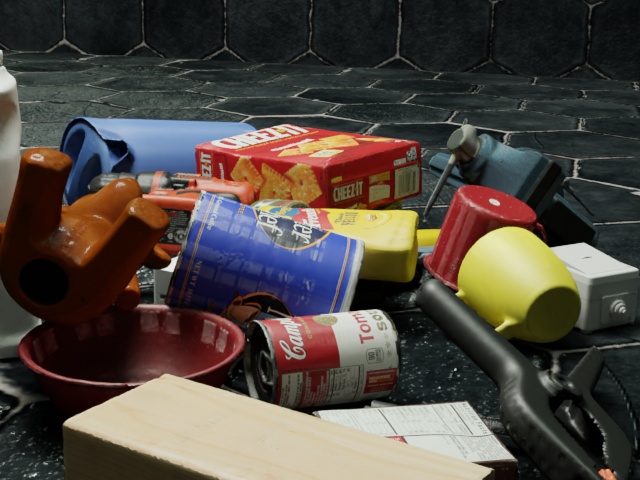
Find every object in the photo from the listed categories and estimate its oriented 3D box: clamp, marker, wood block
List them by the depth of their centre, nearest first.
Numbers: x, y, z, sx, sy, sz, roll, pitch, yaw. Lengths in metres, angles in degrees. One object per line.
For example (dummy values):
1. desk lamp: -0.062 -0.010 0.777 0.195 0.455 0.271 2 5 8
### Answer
1. wood block: -0.025 0.145 0.548 0.206 0.091 0.090 11 18 31
2. clamp: 0.163 0.110 0.728 0.164 0.036 0.210 19 24 -25
3. marker: 0.089 0.129 0.745 0.121 0.020 0.020 6 16 16
4. clamp: 0.019 0.037 1.030 0.120 0.039 0.171 8 13 23

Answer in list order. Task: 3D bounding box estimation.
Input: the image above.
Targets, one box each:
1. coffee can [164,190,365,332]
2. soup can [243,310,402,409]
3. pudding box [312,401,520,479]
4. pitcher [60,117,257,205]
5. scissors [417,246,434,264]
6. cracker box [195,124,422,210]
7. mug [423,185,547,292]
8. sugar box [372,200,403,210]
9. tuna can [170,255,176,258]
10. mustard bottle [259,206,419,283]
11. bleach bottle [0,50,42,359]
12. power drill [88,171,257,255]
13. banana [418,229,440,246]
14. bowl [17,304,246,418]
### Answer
1. coffee can: -0.045 0.028 0.874 0.140 0.103 0.103 18 15 -4
2. soup can: 0.001 0.089 0.794 0.102 0.068 0.069 -4 16 -21
3. pudding box: 0.057 0.139 0.675 0.113 0.039 0.090 0 15 -12
4. pitcher: -0.193 -0.084 1.317 0.242 0.145 0.149 -6 29 -38
5. scissors: 0.094 0.007 1.084 0.202 0.016 0.096 21 16 5
6. cracker box: -0.014 -0.083 1.230 0.214 0.072 0.163 13 22 42
7. mug: 0.165 0.002 1.013 0.117 0.081 0.093 9 23 -23
8. sugar box: 0.001 -0.031 1.262 0.176 0.048 0.093 10 18 24
9. tuna can: -0.143 -0.001 1.163 0.086 0.034 0.086 1 16 -1
10. mustard bottle: -0.006 0.001 0.986 0.192 0.058 0.096 3 24 9
11. bleach bottle: -0.270 -0.036 0.876 0.068 0.251 0.103 -4 17 -18
12. power drill: -0.165 -0.035 1.096 0.184 0.057 0.187 3 13 3
13. banana: 0.077 0.005 1.154 0.197 0.037 0.069 0 17 -5
14. bowl: -0.134 0.097 0.773 0.162 0.055 0.162 1 15 0
